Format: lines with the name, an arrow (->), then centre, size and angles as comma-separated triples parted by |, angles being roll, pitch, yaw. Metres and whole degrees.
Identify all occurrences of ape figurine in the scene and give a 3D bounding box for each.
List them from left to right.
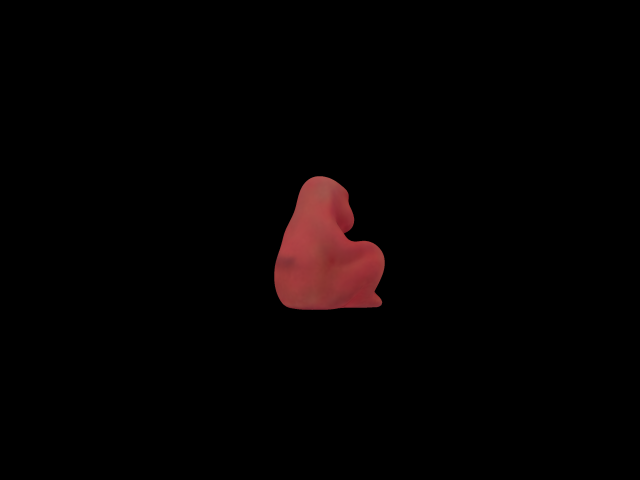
ape figurine -> 0.004, 0.001, 0.400 | 0.076, 0.092, 0.077 | 0, 0, -28
